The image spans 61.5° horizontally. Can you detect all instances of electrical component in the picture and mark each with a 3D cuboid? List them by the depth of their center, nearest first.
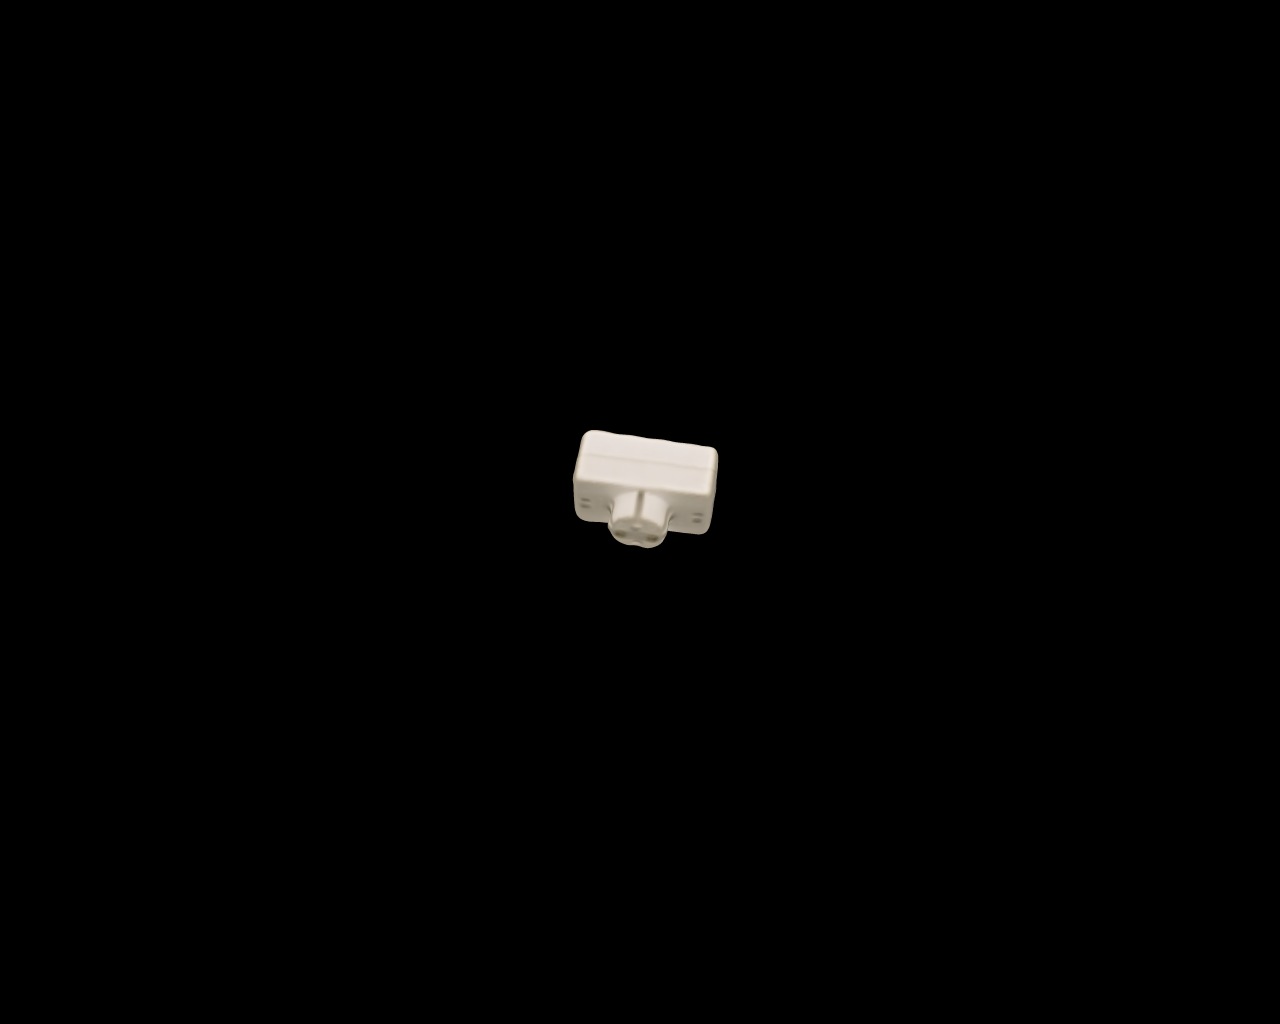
[{"bbox_3d":[0.001,-0.003,0.650,0.083,0.076,0.047,8,-33,5],"label":"electrical component"}]
